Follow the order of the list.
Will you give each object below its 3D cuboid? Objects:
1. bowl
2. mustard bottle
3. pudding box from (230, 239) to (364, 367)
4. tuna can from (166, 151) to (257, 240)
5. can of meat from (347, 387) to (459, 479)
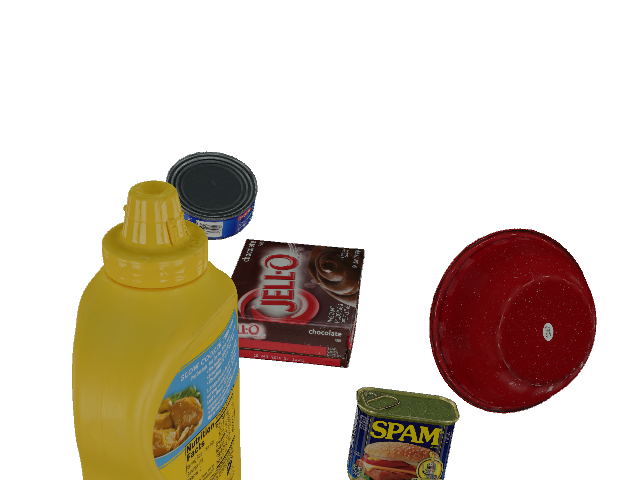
[{"bbox_3d":[0.175,0.072,0.899,0.161,0.162,0.055,0,5,-21],"label":"bowl"},{"bbox_3d":[-0.066,0.066,0.446,0.058,0.192,0.096,12,28,18],"label":"mustard bottle"},{"bbox_3d":[-0.018,0.042,0.745,0.090,0.039,0.113,6,25,4],"label":"pudding box"},{"bbox_3d":[-0.104,-0.042,1.010,0.086,0.086,0.034,0,-39,-11],"label":"tuna can"},{"bbox_3d":[0.080,0.200,1.063,0.102,0.084,0.057,8,17,-3],"label":"can of meat"}]
